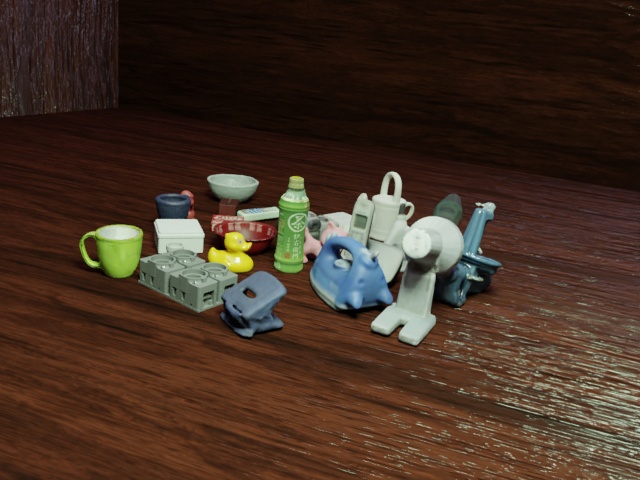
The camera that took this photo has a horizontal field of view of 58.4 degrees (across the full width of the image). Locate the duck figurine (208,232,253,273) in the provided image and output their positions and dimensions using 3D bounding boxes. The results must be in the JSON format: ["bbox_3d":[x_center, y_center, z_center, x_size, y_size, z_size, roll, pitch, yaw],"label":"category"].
[{"bbox_3d":[-0.203,0.024,1.312,0.104,0.086,0.077,7,18,0],"label":"duck figurine"}]

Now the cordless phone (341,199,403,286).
[{"bbox_3d":[0.124,0.005,1.328,0.147,0.185,0.094,15,20,23],"label":"cordless phone"}]

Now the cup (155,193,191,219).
[{"bbox_3d":[-0.383,-0.070,1.517,0.091,0.095,0.118,12,19,15],"label":"cup"}]

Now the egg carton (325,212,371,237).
[{"bbox_3d":[0.066,-0.029,1.595,0.107,0.069,0.149,-11,25,-43],"label":"egg carton"}]

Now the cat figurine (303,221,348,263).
[{"bbox_3d":[0.013,0.005,1.396,0.127,0.118,0.067,14,20,21],"label":"cat figurine"}]

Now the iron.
[{"bbox_3d":[0.051,0.052,1.228,0.119,0.141,0.257,-4,21,-30],"label":"iron"}]

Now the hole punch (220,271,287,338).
[{"bbox_3d":[-0.124,0.115,1.055,0.101,0.091,0.108,-7,23,-36],"label":"hole punch"}]

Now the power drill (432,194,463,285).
[{"bbox_3d":[0.281,0.011,1.329,0.075,0.208,0.230,12,19,15],"label":"power drill"}]

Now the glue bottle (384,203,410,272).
[{"bbox_3d":[0.193,-0.007,1.408,0.078,0.173,0.037,3,19,-11],"label":"glue bottle"}]

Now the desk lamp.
[{"bbox_3d":[0.197,0.066,1.123,0.117,0.213,0.204,15,20,23],"label":"desk lamp"}]

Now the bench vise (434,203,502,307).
[{"bbox_3d":[0.339,0.032,1.269,0.121,0.220,0.208,15,20,23],"label":"bench vise"}]

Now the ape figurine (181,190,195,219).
[{"bbox_3d":[-0.372,-0.091,1.589,0.076,0.092,0.078,10,18,10],"label":"ape figurine"}]

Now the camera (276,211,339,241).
[{"bbox_3d":[-0.042,-0.035,1.523,0.144,0.101,0.136,-8,23,-39],"label":"camera"}]

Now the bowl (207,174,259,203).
[{"bbox_3d":[-0.284,-0.162,1.862,0.167,0.075,0.167,6,18,-2],"label":"bowl"}]

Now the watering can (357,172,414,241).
[{"bbox_3d":[0.193,-0.100,1.657,0.173,0.194,0.100,-9,24,-40],"label":"watering can"}]
